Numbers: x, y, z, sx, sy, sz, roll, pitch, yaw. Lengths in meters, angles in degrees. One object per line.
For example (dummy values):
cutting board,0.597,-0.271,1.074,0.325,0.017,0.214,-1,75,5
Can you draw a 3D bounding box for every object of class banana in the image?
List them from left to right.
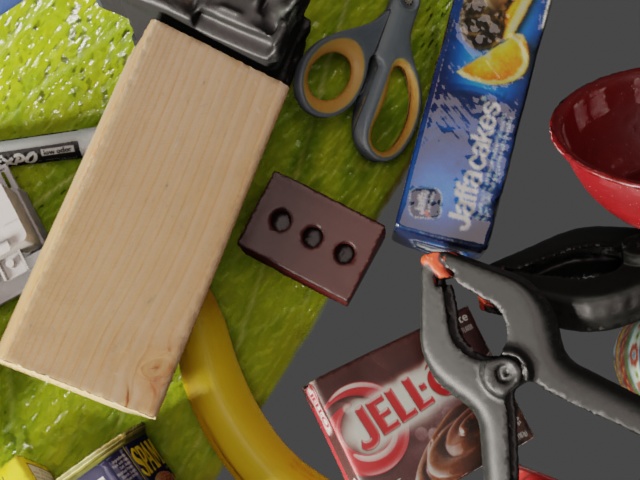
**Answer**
banana,-0.035,0.116,0.659,0.198,0.037,0.069,47,57,3

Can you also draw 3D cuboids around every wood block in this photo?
wood block,-0.105,-0.009,0.625,0.090,0.090,0.206,25,76,-16

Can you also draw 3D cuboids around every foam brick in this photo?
foam brick,-0.004,0.001,0.663,0.078,0.051,0.053,26,84,4

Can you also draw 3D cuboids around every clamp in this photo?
clamp,0.120,0.074,0.603,0.120,0.039,0.171,-26,82,12
clamp,0.198,0.021,0.625,0.210,0.164,0.036,-11,116,6

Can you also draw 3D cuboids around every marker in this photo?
marker,-0.199,-0.057,0.689,0.121,0.020,0.020,-7,82,0

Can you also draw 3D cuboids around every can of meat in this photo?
can of meat,-0.108,0.159,0.620,0.057,0.102,0.084,-35,86,-3

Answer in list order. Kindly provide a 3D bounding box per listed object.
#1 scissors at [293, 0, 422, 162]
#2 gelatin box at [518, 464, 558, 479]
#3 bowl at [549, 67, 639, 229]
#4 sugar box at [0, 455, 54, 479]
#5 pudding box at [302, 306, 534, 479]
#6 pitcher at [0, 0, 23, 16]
scissors,0.037,-0.151,0.688,0.096,0.016,0.202,11,82,-23
gelatin box,0.126,0.183,0.628,0.030,0.073,0.089,26,81,-41
bowl,0.220,-0.048,0.639,0.162,0.162,0.055,-10,122,-1
sugar box,-0.158,0.221,0.611,0.093,0.048,0.176,-41,61,-4
pudding box,0.058,0.104,0.644,0.113,0.039,0.090,-24,83,-19
pitcher,-0.162,-0.231,0.653,0.243,0.149,0.145,-37,83,-1
